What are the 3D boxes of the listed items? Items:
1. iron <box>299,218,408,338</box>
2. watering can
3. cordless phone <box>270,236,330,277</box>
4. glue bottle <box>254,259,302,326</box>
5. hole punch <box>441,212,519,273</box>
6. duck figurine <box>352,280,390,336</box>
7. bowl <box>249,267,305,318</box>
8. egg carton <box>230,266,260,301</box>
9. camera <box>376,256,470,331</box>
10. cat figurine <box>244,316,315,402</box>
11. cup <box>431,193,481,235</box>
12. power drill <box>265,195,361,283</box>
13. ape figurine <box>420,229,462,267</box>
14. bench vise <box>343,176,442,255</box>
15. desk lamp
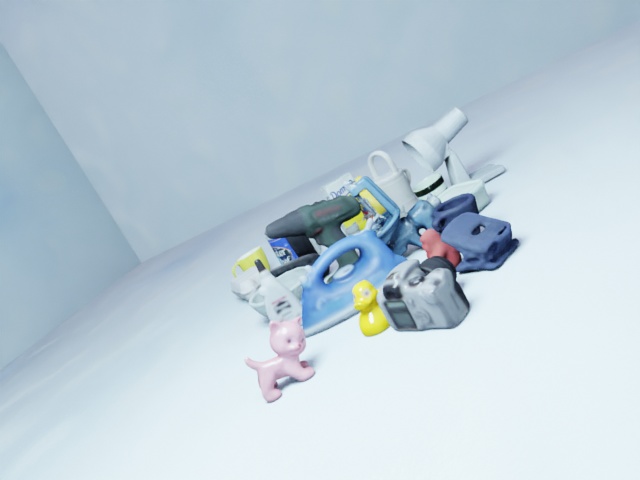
[{"bbox_3d":[0.044,0.072,1.165,0.258,0.141,0.118,-32,13,-15],"label":"iron"},{"bbox_3d":[0.196,-0.165,1.650,0.100,0.194,0.173,-20,15,34],"label":"watering can"},{"bbox_3d":[-0.074,0.037,1.456,0.147,0.185,0.094,-24,14,22],"label":"cordless phone"},{"bbox_3d":[-0.095,0.116,1.218,0.078,0.173,0.037,-31,13,-9],"label":"glue bottle"},{"bbox_3d":[0.291,-0.003,1.042,0.109,0.091,0.100,-38,16,-36],"label":"hole punch"},{"bbox_3d":[0.092,0.111,1.032,0.077,0.086,0.105,-21,15,32],"label":"duck figurine"},{"bbox_3d":[-0.077,0.134,1.335,0.167,0.075,0.167,-27,13,7],"label":"bowl"},{"bbox_3d":[-0.190,0.126,1.627,0.107,0.069,0.150,-34,14,-23],"label":"egg carton"},{"bbox_3d":[0.180,0.074,0.955,0.137,0.101,0.142,-38,16,-37],"label":"camera"},{"bbox_3d":[-0.069,0.193,0.985,0.128,0.118,0.067,-31,13,-12],"label":"cat figurine"},{"bbox_3d":[0.279,-0.029,1.159,0.118,0.095,0.091,-36,15,-31],"label":"cup"},{"bbox_3d":[0.012,0.005,1.344,0.230,0.208,0.075,-32,13,-13],"label":"power drill"},{"bbox_3d":[0.223,0.021,1.094,0.076,0.092,0.078,-22,14,27],"label":"ape figurine"},{"bbox_3d":[0.155,-0.063,1.276,0.208,0.220,0.121,-32,13,-14],"label":"bench vise"},{"bbox_3d":[0.350,-0.231,1.535,0.203,0.214,0.118,-29,13,-1],"label":"desk lamp"}]
